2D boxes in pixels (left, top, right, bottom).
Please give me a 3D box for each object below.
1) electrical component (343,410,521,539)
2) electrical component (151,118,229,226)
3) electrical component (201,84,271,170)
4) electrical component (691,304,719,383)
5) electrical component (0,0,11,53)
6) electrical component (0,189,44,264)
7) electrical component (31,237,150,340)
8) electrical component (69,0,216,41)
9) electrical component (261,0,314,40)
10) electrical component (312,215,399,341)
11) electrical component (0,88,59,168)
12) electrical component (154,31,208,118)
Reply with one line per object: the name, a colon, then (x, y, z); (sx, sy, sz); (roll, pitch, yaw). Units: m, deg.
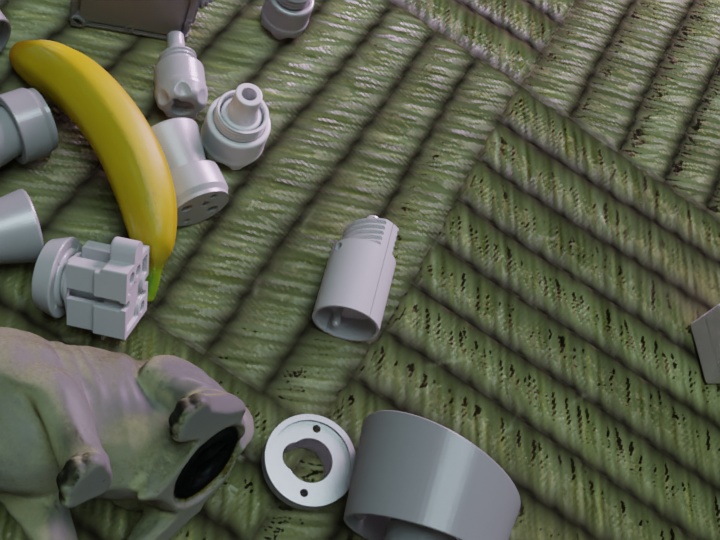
electrical component: (0.040, 0.129, 0.607); (0.099, 0.099, 0.064); (23, 65, -7)
electrical component: (-0.113, -0.062, 0.682); (0.045, 0.045, 0.055); (-20, 72, -27)
electrical component: (-0.079, -0.097, 0.702); (0.043, 0.062, 0.043); (8, 62, -16)
electrical component: (0.284, 0.044, 0.749); (0.066, 0.076, 0.047); (2, 63, -19)
electrical component: (-0.254, -0.178, 0.692); (0.077, 0.043, 0.079); (42, 58, 5)
electrical component: (-0.217, -0.019, 0.623); (0.055, 0.045, 0.045); (-17, 71, -26)
electrical component: (-0.156, 0.008, 0.624); (0.055, 0.066, 0.048); (12, 29, 5)
electrical component: (-0.146, -0.201, 0.732); (0.096, 0.061, 0.061); (7, 62, -17)
electrical component: (-0.049, -0.193, 0.763); (0.035, 0.061, 0.035); (8, 61, -16)
electrical component: (0.000, 0.000, 0.691); (0.043, 0.043, 0.081); (20, 59, -9)
electrical component: (-0.219, -0.083, 0.655); (0.055, 0.045, 0.045); (-27, 75, -29)
electrical component: (-0.122, -0.133, 0.722); (0.035, 0.035, 0.061); (0, 61, -20)
